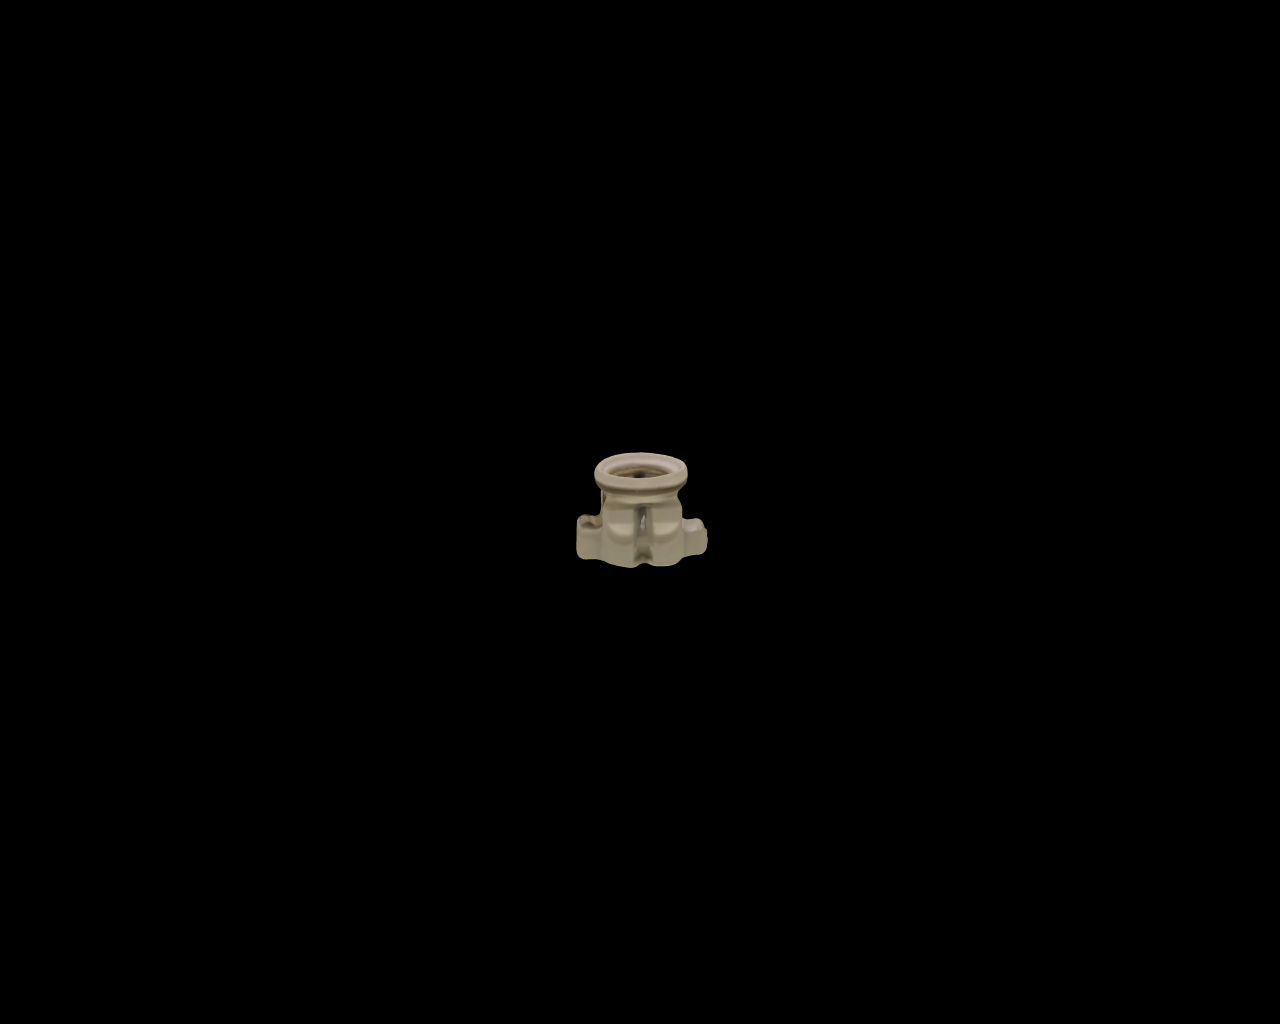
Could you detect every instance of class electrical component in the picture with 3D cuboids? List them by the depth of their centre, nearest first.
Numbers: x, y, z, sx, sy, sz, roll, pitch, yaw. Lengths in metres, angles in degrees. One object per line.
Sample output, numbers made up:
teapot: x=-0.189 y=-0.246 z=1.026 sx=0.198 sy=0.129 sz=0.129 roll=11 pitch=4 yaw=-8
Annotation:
electrical component: x=0.001 y=-0.003 z=0.650 sx=0.078 sy=0.056 sz=0.058 roll=-1 pitch=20 yaw=-2
